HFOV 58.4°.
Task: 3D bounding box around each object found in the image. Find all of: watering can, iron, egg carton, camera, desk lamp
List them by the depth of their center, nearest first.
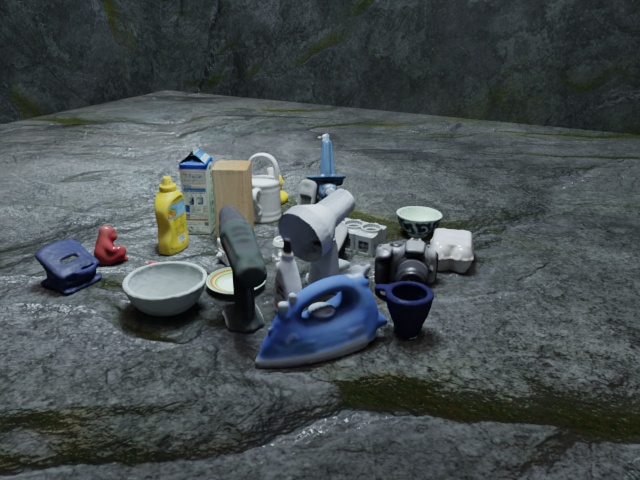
[{"bbox_3d":[-0.003,0.133,1.040,0.259,0.141,0.118,-14,27,-31],"label":"iron"},{"bbox_3d":[0.011,0.004,1.247,0.117,0.214,0.204,18,29,35],"label":"desk lamp"},{"bbox_3d":[0.189,0.059,1.267,0.143,0.101,0.137,5,24,10],"label":"camera"},{"bbox_3d":[0.320,0.022,1.397,0.107,0.069,0.150,6,24,11],"label":"egg carton"},{"bbox_3d":[-0.163,-0.157,1.642,0.101,0.194,0.172,-3,24,-8],"label":"watering can"}]

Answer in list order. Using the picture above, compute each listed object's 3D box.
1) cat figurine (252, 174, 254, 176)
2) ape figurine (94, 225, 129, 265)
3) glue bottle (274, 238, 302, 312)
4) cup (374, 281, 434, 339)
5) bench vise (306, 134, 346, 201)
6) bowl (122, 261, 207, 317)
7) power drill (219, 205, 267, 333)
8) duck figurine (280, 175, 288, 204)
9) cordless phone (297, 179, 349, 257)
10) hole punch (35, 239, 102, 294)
[{"bbox_3d":[-0.238,-0.158,1.738,0.067,0.118,0.128,17,28,33],"label":"cat figurine"},{"bbox_3d":[-0.507,0.009,1.376,0.076,0.092,0.077,-15,28,-33],"label":"ape figurine"},{"bbox_3d":[-0.064,0.076,1.131,0.037,0.173,0.077,-15,28,-31],"label":"glue bottle"},{"bbox_3d":[0.156,0.136,1.097,0.117,0.095,0.092,13,27,27],"label":"cup"},{"bbox_3d":[0.033,-0.195,1.703,0.122,0.220,0.206,-9,25,-21],"label":"bench vise"},{"bbox_3d":[-0.312,0.109,1.170,0.167,0.075,0.167,1,23,0],"label":"bowl"},{"bbox_3d":[-0.156,0.061,1.117,0.076,0.208,0.229,-8,25,-19],"label":"power drill"},{"bbox_3d":[-0.138,-0.162,1.792,0.077,0.086,0.104,1,23,1],"label":"duck figurine"},{"bbox_3d":[-0.001,-0.050,1.409,0.147,0.185,0.094,13,26,26],"label":"cordless phone"},{"bbox_3d":[-0.553,0.056,1.268,0.100,0.091,0.109,13,26,27],"label":"hole punch"}]
